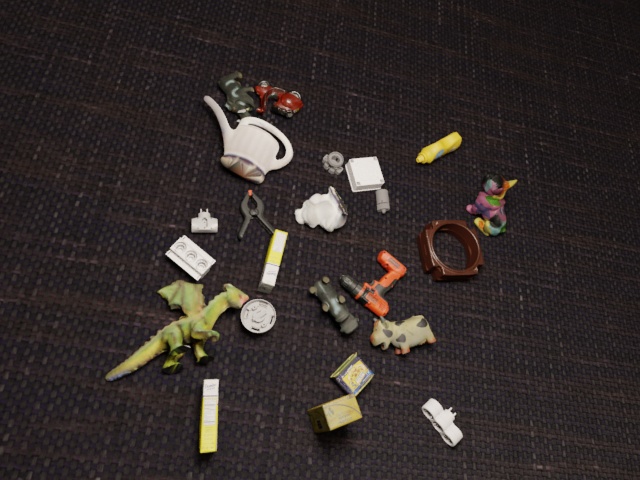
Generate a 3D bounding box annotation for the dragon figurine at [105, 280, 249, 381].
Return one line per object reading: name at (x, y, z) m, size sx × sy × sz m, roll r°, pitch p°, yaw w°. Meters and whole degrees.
dragon figurine at (-0.398, 0.228, 1.439) m, size 0.411 × 0.119 × 0.248 m, roll -14°, pitch 53°, yaw -7°

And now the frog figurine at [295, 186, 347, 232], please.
frog figurine at (0.005, -0.085, 1.693) m, size 0.158 × 0.123 × 0.138 m, roll -30°, pitch 85°, yaw 12°

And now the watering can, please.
watering can at (-0.260, -0.322, 1.700) m, size 0.346 × 0.102 × 0.229 m, roll 26°, pitch 63°, yaw -10°
